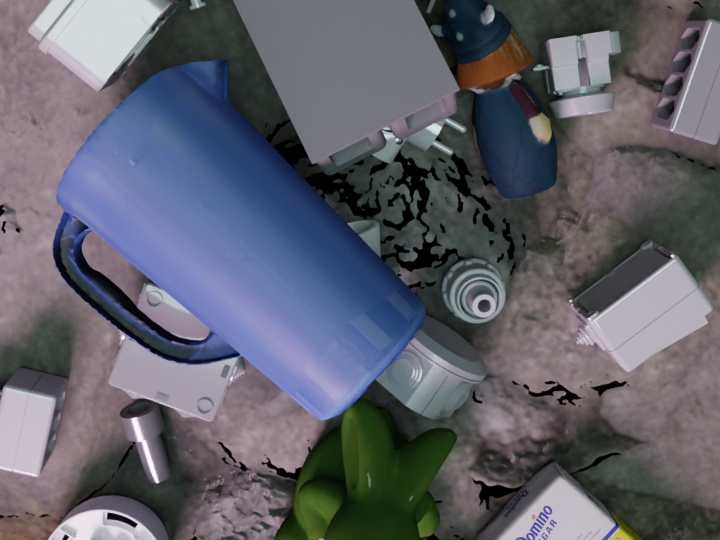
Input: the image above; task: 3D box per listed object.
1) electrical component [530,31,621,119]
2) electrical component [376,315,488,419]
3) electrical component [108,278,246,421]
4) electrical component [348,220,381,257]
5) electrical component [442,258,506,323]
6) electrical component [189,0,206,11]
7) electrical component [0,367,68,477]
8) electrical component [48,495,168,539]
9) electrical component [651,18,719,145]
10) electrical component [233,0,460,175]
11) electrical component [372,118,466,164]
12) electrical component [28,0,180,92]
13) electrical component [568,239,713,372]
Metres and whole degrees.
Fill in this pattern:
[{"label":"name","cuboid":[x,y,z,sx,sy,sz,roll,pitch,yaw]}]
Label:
[{"label":"electrical component","cuboid":[0.159,-0.140,0.782,0.066,0.048,0.055,-9,95,-1]},{"label":"electrical component","cuboid":[0.051,0.070,0.804,0.080,0.080,0.051,31,104,-9]},{"label":"electrical component","cuboid":[-0.133,0.056,0.806,0.100,0.048,0.099,22,100,-7]},{"label":"electrical component","cuboid":[0.000,0.000,0.806,0.044,0.044,0.065,-14,107,0]},{"label":"electrical component","cuboid":[0.088,0.019,0.803,0.048,0.062,0.048,-1,102,-3]},{"label":"electrical component","cuboid":[-0.126,-0.221,0.751,0.040,0.040,0.078,-18,102,1]},{"label":"electrical component","cuboid":[-0.268,0.110,0.810,0.077,0.047,0.065,14,101,-6]},{"label":"electrical component","cuboid":[-0.195,0.227,0.830,0.099,0.064,0.099,-1,102,-3]},{"label":"electrical component","cuboid":[0.268,-0.133,0.788,0.076,0.047,0.083,15,101,-6]},{"label":"electrical component","cuboid":[-0.020,-0.171,0.729,0.105,0.060,0.186,-26,81,4]},{"label":"electrical component","cuboid":[0.039,-0.112,0.781,0.079,0.044,0.077,28,99,-9]},{"label":"electrical component","cuboid":[-0.170,-0.170,0.723,0.057,0.113,0.078,39,97,-13]},{"label":"electrical component","cuboid":[0.208,0.033,0.813,0.096,0.061,0.061,-38,101,5]}]
